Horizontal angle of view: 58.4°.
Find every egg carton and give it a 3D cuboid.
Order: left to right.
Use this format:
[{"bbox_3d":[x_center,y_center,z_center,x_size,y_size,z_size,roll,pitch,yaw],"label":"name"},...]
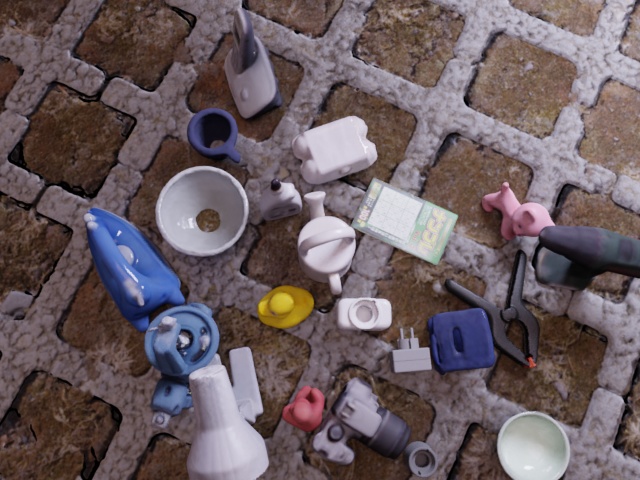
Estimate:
[{"bbox_3d":[0.028,-0.169,1.086,0.150,0.069,0.107,-21,79,-6],"label":"egg carton"}]

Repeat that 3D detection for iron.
[{"bbox_3d":[-0.352,0.029,0.997,0.119,0.141,0.258,-36,81,-8],"label":"iron"}]

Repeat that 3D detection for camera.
[{"bbox_3d":[0.075,0.324,0.965,0.136,0.101,0.143,32,79,5],"label":"camera"}]

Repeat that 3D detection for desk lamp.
[{"bbox_3d":[-0.154,0.278,0.912,0.118,0.213,0.203,-13,78,-4],"label":"desk lamp"}]

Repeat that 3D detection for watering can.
[{"bbox_3d":[0.007,0.004,0.984,0.101,0.194,0.173,-35,81,-8],"label":"watering can"}]

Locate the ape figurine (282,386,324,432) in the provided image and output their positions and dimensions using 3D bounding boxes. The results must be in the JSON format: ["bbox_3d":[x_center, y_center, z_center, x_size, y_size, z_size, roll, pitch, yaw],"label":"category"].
[{"bbox_3d":[-0.028,0.291,0.974,0.078,0.092,0.076,-14,78,-4],"label":"ape figurine"}]

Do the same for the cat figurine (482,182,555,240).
[{"bbox_3d":[0.366,-0.051,1.044,0.067,0.118,0.128,-33,80,-8],"label":"cat figurine"}]

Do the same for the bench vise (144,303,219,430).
[{"bbox_3d":[-0.225,0.198,0.924,0.121,0.220,0.207,-5,78,-2],"label":"bench vise"}]

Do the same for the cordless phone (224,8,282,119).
[{"bbox_3d":[-0.130,-0.323,1.056,0.094,0.185,0.147,-21,79,-5],"label":"cordless phone"}]

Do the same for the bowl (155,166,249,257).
[{"bbox_3d":[-0.210,-0.046,1.051,0.167,0.075,0.167,0,78,-1],"label":"bowl"}]

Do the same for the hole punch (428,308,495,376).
[{"bbox_3d":[0.245,0.179,1.006,0.101,0.091,0.108,-7,78,-3],"label":"hole punch"}]

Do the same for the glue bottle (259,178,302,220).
[{"bbox_3d":[-0.072,-0.077,1.011,0.078,0.173,0.037,-13,78,-4],"label":"glue bottle"}]

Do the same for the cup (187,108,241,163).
[{"bbox_3d":[-0.185,-0.178,1.069,0.092,0.095,0.117,-43,82,-9],"label":"cup"}]

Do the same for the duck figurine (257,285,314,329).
[{"bbox_3d":[-0.062,0.116,1.014,0.104,0.086,0.077,-12,78,-4],"label":"duck figurine"}]

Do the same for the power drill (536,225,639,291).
[{"bbox_3d":[0.455,0.032,0.982,0.229,0.208,0.076,9,78,1],"label":"power drill"}]
